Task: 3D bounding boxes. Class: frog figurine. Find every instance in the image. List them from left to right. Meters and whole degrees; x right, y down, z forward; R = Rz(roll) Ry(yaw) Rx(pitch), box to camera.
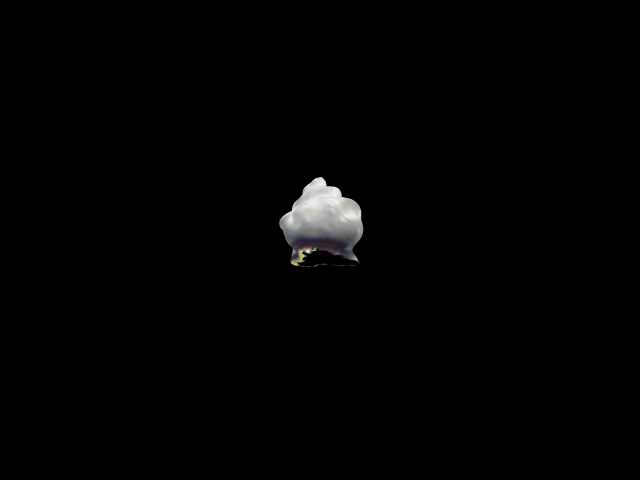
[{"bbox_3d":[0.003,-0.043,0.850,0.137,0.162,0.121,-12,-26,25],"label":"frog figurine"}]
